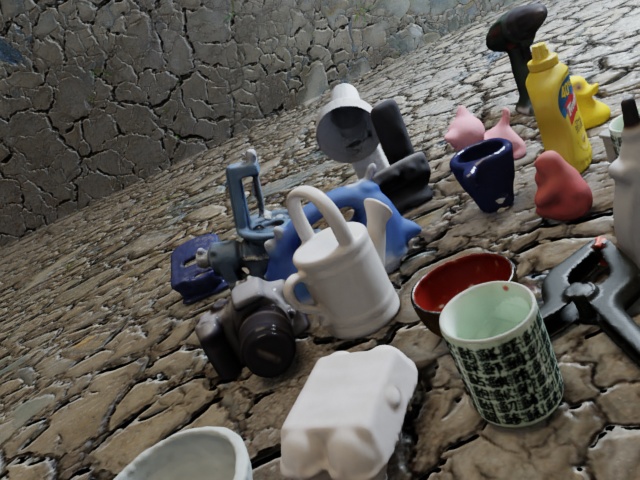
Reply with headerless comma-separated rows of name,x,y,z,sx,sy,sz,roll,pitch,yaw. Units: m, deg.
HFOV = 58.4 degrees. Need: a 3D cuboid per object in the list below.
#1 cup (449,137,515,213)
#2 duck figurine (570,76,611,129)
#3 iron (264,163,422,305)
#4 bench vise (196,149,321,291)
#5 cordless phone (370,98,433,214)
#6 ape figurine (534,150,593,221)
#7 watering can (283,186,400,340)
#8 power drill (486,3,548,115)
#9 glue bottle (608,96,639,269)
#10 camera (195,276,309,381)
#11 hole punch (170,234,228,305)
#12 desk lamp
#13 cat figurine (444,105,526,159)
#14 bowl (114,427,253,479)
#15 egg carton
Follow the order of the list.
cup,0.241,-0.082,0.827,0.091,0.095,0.118,-11,26,36
duck figurine,0.434,-0.237,0.982,0.078,0.086,0.104,-40,25,-32
iron,0.008,0.003,0.833,0.258,0.142,0.118,-29,21,-8
bench vise,-0.117,-0.022,0.929,0.207,0.220,0.121,-30,21,-10
cordless phone,0.105,-0.137,0.991,0.147,0.185,0.094,-29,21,-8
ape figurine,0.303,-0.073,0.734,0.078,0.092,0.076,-31,21,-13
watering can,0.022,0.014,0.715,0.100,0.194,0.173,-9,27,38
power drill,0.407,-0.359,1.131,0.075,0.209,0.229,-26,21,1
glue bottle,0.320,-0.060,0.565,0.078,0.173,0.037,-27,21,-3
camera,-0.089,0.116,0.734,0.143,0.101,0.136,-27,21,-1
hole punch,-0.222,0.051,1.063,0.108,0.091,0.101,-23,21,8
desk lamp,0.075,-0.195,1.125,0.117,0.214,0.203,-21,21,15
cat figurine,0.277,-0.182,0.991,0.127,0.118,0.067,-25,21,5
bowl,-0.121,0.248,0.494,0.167,0.075,0.167,-23,21,10
egg carton,0.030,0.162,0.527,0.107,0.069,0.150,-14,24,30
